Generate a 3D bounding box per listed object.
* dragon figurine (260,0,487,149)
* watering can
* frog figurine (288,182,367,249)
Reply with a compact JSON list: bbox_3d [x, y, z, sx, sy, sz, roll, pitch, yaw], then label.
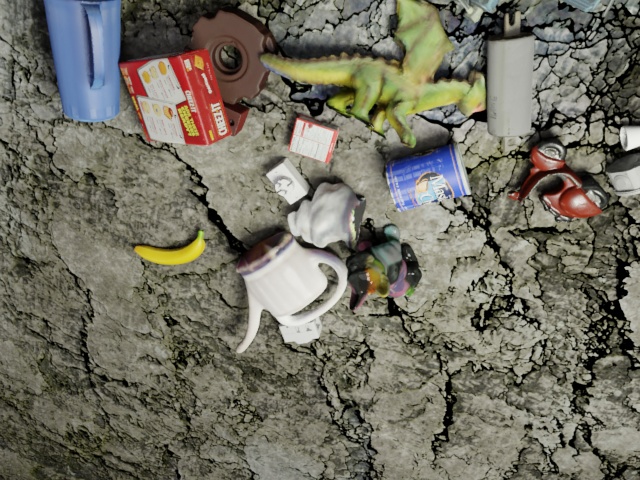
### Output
[{"bbox_3d":[0.119,-0.319,0.928,0.409,0.123,0.241,29,101,-7],"label":"dragon figurine"},{"bbox_3d":[-0.108,0.116,1.169,0.345,0.106,0.222,-33,106,14],"label":"watering can"},{"bbox_3d":[0.003,-0.054,1.066,0.159,0.122,0.138,7,86,18],"label":"frog figurine"}]
